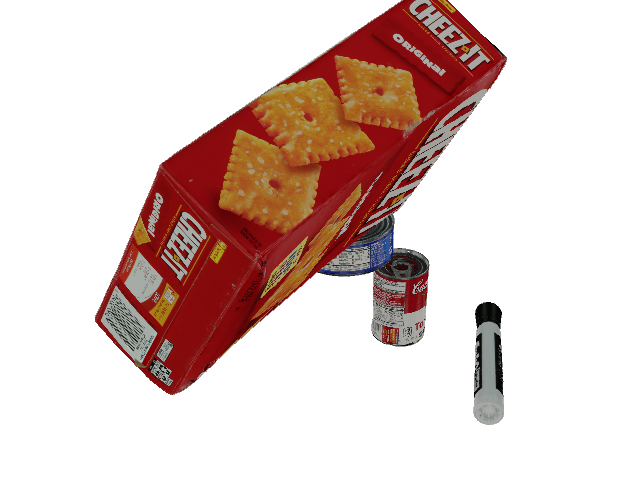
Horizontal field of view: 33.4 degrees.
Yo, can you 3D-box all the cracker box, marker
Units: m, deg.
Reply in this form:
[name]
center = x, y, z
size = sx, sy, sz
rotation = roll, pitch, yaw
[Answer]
[cracker box]
center = -0.010, -0.026, 0.584
size = 0.213, 0.072, 0.164
rotation = -39, -10, -36
[marker]
center = 0.112, 0.078, 0.712
size = 0.020, 0.020, 0.121
rotation = 0, 29, 9

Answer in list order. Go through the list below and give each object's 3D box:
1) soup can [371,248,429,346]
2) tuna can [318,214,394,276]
[soup can]
center = 0.096, 0.070, 1.303
size = 0.068, 0.102, 0.068
rotation = 0, 30, 0
[tuna can]
center = 0.021, -0.003, 0.914
size = 0.086, 0.034, 0.086
rotation = -2, 28, 1
